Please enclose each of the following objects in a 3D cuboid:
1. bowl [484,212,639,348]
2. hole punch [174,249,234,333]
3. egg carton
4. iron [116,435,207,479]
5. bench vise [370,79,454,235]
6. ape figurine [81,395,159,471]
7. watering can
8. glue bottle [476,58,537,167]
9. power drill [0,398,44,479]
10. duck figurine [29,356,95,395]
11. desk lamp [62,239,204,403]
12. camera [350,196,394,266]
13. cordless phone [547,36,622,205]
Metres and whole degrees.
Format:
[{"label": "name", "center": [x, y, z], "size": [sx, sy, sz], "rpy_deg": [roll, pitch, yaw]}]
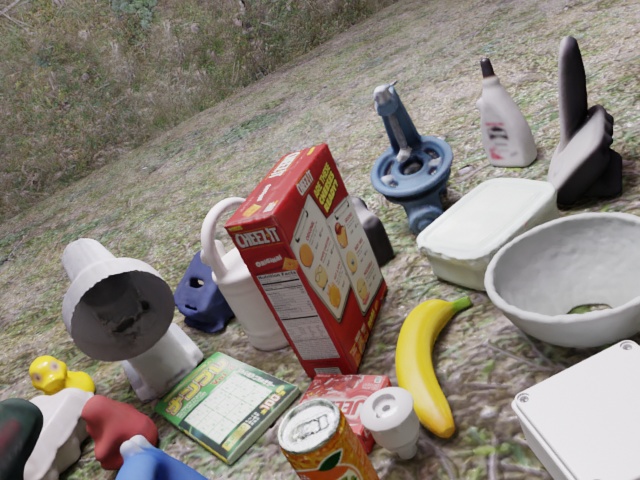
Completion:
[{"label": "bowl", "center": [0.246, 0.047, 0.535], "size": [0.167, 0.075, 0.167], "rpy_deg": [-21, 25, 11]}, {"label": "hole punch", "center": [-0.169, 0.075, 0.857], "size": [0.108, 0.091, 0.101], "rpy_deg": [5, 39, 48]}, {"label": "egg carton", "center": [-0.343, 0.251, 0.702], "size": [0.107, 0.069, 0.150], "rpy_deg": [-18, 26, 18]}, {"label": "iron", "center": [-0.121, 0.229, 0.446], "size": [0.119, 0.142, 0.257], "rpy_deg": [-30, 25, -10]}, {"label": "bench vise", "center": [0.116, -0.134, 0.840], "size": [0.121, 0.220, 0.207], "rpy_deg": [-26, 25, 1]}, {"label": "ape figurine", "center": [-0.233, 0.211, 0.648], "size": [0.076, 0.092, 0.078], "rpy_deg": [-13, 28, 25]}, {"label": "watering can", "center": [-0.092, 0.037, 0.732], "size": [0.172, 0.194, 0.101], "rpy_deg": [-10, 29, 31]}, {"label": "glue bottle", "center": [0.270, -0.192, 0.865], "size": [0.037, 0.173, 0.077], "rpy_deg": [-40, 28, -28]}, {"label": "power drill", "center": [-0.253, 0.243, 0.463], "size": [0.075, 0.209, 0.229], "rpy_deg": [-27, 25, -2]}, {"label": "duck figurine", "center": [-0.376, 0.200, 0.813], "size": [0.078, 0.086, 0.104], "rpy_deg": [-37, 27, -22]}, {"label": "desk lamp", "center": [-0.247, 0.101, 0.731], "size": [0.118, 0.214, 0.202], "rpy_deg": [-35, 26, -20]}, {"label": "camera", "center": [0.008, 0.003, 0.818], "size": [0.137, 0.101, 0.142], "rpy_deg": [-37, 27, -22]}, {"label": "cordless phone", "center": [0.318, -0.151, 0.724], "size": [0.094, 0.185, 0.148], "rpy_deg": [-11, 28, 29]}]
